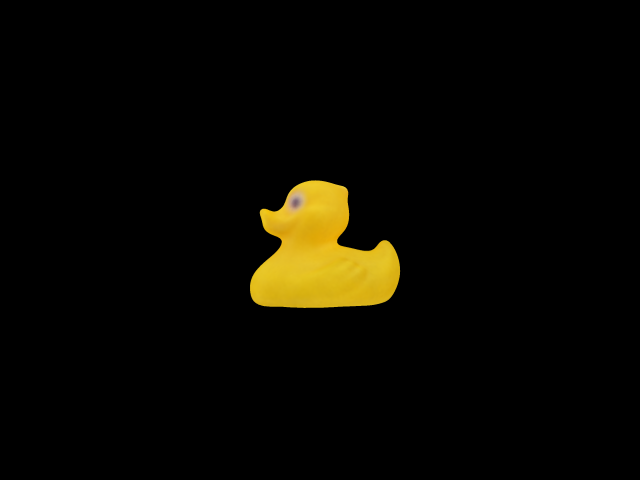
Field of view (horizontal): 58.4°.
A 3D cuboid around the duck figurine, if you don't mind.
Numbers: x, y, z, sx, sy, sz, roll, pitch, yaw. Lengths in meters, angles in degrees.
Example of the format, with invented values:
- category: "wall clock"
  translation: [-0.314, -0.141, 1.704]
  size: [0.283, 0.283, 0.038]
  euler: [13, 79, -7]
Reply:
- category: "duck figurine"
  translation: [0.004, 0.001, 0.400]
  size: [0.104, 0.086, 0.077]
  euler: [0, 0, -4]
